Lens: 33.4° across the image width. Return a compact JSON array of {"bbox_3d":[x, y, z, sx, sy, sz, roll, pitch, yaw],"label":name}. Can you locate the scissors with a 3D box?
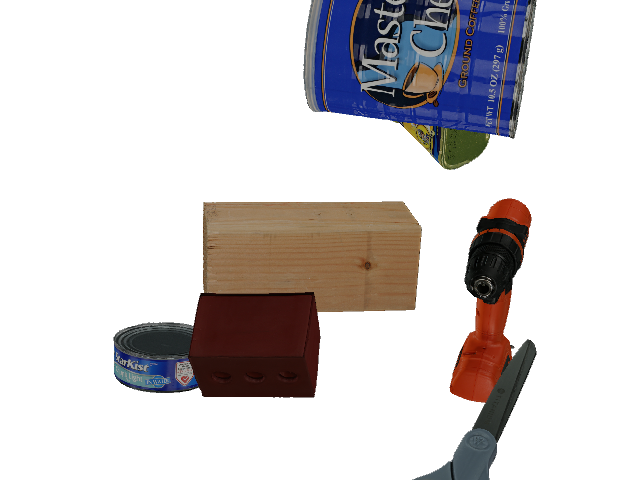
[{"bbox_3d":[0.095,0.124,0.561,0.096,0.016,0.201,27,45,33],"label":"scissors"}]

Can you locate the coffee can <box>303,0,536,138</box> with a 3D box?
[{"bbox_3d":[0.069,-0.129,0.720,0.140,0.103,0.102,9,2,11],"label":"coffee can"}]

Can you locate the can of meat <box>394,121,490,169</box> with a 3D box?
[{"bbox_3d":[0.104,-0.124,0.921,0.057,0.102,0.084,-23,49,-18],"label":"can of meat"}]

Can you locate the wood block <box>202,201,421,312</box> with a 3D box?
[{"bbox_3d":[-0.012,0.016,1.063,0.206,0.091,0.090,0,19,-9],"label":"wood block"}]

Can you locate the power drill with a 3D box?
[{"bbox_3d":[0.173,0.068,1.088,0.057,0.188,0.184,13,27,15],"label":"power drill"}]

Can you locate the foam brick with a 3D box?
[{"bbox_3d":[-0.041,0.069,0.703,0.078,0.051,0.053,-1,-40,8],"label":"foam brick"}]

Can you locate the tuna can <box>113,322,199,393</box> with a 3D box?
[{"bbox_3d":[-0.133,0.099,0.908,0.086,0.034,0.086,3,14,-1],"label":"tuna can"}]
